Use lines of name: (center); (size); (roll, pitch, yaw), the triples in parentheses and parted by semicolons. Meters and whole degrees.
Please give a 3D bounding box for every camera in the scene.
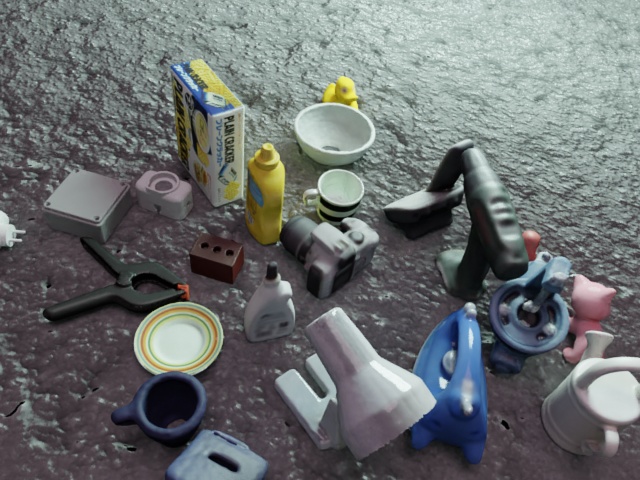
camera: (0.009, 0.004, 0.981); (0.136, 0.101, 0.143); (39, 55, 23)

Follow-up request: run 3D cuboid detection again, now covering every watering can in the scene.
watering can: (0.392, 0.210, 0.801); (0.101, 0.194, 0.172); (-5, 50, -12)

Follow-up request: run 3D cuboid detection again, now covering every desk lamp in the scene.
desk lamp: (0.035, 0.196, 0.744); (0.118, 0.213, 0.202); (-28, 59, -28)

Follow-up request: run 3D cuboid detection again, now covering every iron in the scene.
iron: (0.202, 0.177, 0.834); (0.118, 0.141, 0.258); (13, 49, 3)

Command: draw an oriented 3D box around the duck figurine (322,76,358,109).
duck figurine: (0.050, -0.326, 1.282); (0.078, 0.086, 0.104); (-21, 55, -24)

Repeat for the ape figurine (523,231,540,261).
ape figurine: (0.368, 0.020, 1.029); (0.076, 0.092, 0.077); (-30, 60, -30)

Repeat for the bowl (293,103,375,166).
bowl: (0.027, -0.205, 1.182); (0.167, 0.075, 0.167); (5, 49, -5)

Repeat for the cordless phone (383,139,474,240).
cordless phone: (0.203, -0.103, 1.047); (0.148, 0.185, 0.094); (-26, 57, -27)

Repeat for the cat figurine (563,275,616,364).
cat figurine: (0.442, 0.125, 0.932); (0.067, 0.118, 0.128); (7, 49, -2)

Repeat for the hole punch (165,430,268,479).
hole punch: (-0.128, 0.292, 0.716); (0.108, 0.091, 0.101); (23, 50, 11)

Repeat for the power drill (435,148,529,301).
power drill: (0.263, -0.008, 0.959); (0.076, 0.208, 0.229); (-6, 51, -14)

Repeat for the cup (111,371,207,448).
cup: (-0.206, 0.236, 0.750); (0.118, 0.095, 0.091); (-9, 51, -16)

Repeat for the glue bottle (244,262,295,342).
glue bottle: (-0.072, 0.089, 0.846); (0.078, 0.173, 0.037); (-8, 51, -15)

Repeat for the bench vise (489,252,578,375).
bench vise: (0.327, 0.077, 0.888); (0.121, 0.220, 0.207); (11, 49, 1)
